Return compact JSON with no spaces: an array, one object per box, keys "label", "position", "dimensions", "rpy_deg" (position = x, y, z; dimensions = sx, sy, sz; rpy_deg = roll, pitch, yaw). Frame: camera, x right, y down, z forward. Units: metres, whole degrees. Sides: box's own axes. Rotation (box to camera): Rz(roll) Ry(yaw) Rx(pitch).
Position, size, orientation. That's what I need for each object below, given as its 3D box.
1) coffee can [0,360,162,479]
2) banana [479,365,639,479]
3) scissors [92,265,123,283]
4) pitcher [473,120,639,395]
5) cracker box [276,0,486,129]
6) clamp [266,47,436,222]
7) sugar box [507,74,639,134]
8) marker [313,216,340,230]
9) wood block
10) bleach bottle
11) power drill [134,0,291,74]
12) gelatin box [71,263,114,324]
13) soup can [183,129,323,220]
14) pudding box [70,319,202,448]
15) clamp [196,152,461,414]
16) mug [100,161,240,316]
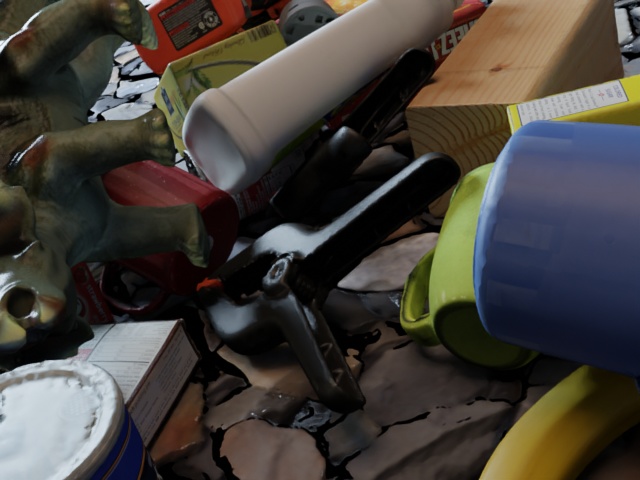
[{"label":"coffee can","position":[-0.110,0.138,0.468],"dimensions":[0.103,0.140,0.103],"rpy_deg":[-15,29,8]},{"label":"banana","position":[0.134,0.091,0.509],"dimensions":[0.197,0.037,0.070],"rpy_deg":[-29,29,-16]},{"label":"scissors","position":[-0.221,0.070,0.781],"dimensions":[0.201,0.016,0.096],"rpy_deg":[-24,31,-8]},{"label":"pitcher","position":[0.192,0.025,0.457],"dimensions":[0.243,0.145,0.149],"rpy_deg":[11,35,26]},{"label":"cracker box","position":[0.047,-0.191,1.007],"dimensions":[0.164,0.072,0.214],"rpy_deg":[-24,30,-6]},{"label":"clamp","position":[0.008,-0.056,0.746],"dimensions":[0.172,0.039,0.120],"rpy_deg":[-47,-1,40]},{"label":"sugar box","position":[0.212,-0.055,0.655],"dimensions":[0.176,0.093,0.048],"rpy_deg":[-12,31,13]},{"label":"marker","position":[-0.005,0.001,0.765],"dimensions":[0.121,0.020,0.020],"rpy_deg":[-24,29,-9]},{"label":"wood block","position":[0.150,-0.109,0.787],"dimensions":[0.091,0.090,0.205],"rpy_deg":[2,35,32]},{"label":"bleach bottle","position":[0.018,-0.132,0.785],"dimensions":[0.250,0.068,0.103],"rpy_deg":[-38,0,-21]},{"label":"power drill","position":[-0.091,-0.202,0.952],"dimensions":[0.185,0.057,0.187],"rpy_deg":[-27,9,29]},{"label":"gelatin box","position":[-0.195,0.037,0.745],"dimensions":[0.073,0.089,0.030],"rpy_deg":[-33,30,-24]},{"label":"soup can","position":[-0.048,-0.059,0.843],"dimensions":[0.102,0.068,0.069],"rpy_deg":[-24,29,-11]},{"label":"pudding box","position":[-0.137,0.097,0.661],"dimensions":[0.090,0.039,0.113],"rpy_deg":[-4,34,24]},{"label":"clamp","position":[-0.014,0.036,0.652],"dimensions":[0.210,0.036,0.164],"rpy_deg":[-16,43,48]},{"label":"mug","position":[-0.117,-0.001,0.765],"dimensions":[0.082,0.093,0.117],"rpy_deg":[27,91,24]}]
